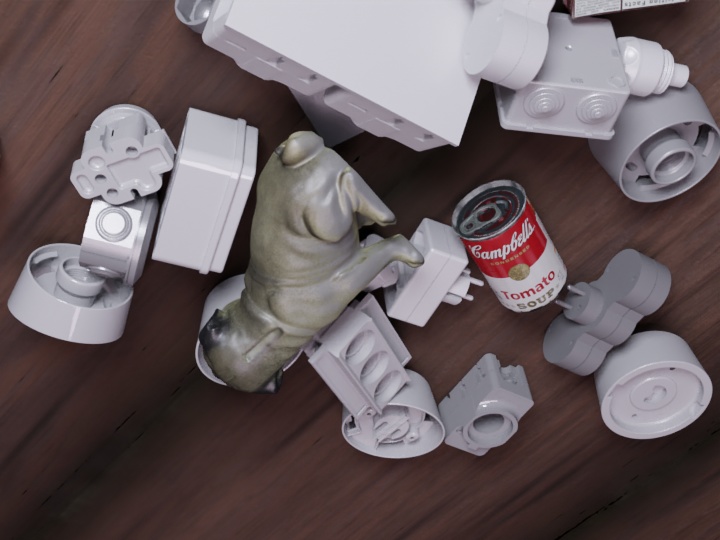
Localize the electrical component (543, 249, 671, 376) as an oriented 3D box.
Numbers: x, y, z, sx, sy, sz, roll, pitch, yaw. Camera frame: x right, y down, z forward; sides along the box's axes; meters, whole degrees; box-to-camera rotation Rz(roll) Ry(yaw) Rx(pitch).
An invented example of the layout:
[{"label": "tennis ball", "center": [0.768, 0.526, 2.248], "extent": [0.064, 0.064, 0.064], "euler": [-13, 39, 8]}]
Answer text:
[{"label": "electrical component", "center": [0.214, 0.034, 0.995], "extent": [0.074, 0.052, 0.138], "euler": [24, 123, -23]}]

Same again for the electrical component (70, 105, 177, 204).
[{"label": "electrical component", "center": [-0.184, -0.093, 0.841], "extent": [0.078, 0.057, 0.058], "euler": [-18, 129, 9]}]

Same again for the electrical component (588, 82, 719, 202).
[{"label": "electrical component", "center": [0.246, -0.106, 0.890], "extent": [0.099, 0.064, 0.099], "euler": [-12, 140, -10]}]

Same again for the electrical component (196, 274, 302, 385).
[{"label": "electrical component", "center": [-0.097, 0.054, 0.967], "extent": [0.099, 0.064, 0.099], "euler": [-3, 130, -4]}]

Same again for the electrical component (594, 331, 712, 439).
[{"label": "electrical component", "center": [0.283, 0.108, 1.058], "extent": [0.108, 0.060, 0.108], "euler": [-3, 130, -4]}]

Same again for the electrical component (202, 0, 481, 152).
[{"label": "electrical component", "center": [-0.005, -0.170, 0.758], "extent": [0.186, 0.105, 0.060], "euler": [24, 168, -24]}]

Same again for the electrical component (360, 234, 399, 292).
[{"label": "electrical component", "center": [0.000, 0.000, 0.949], "extent": [0.062, 0.048, 0.048], "euler": [-26, 128, 26]}]

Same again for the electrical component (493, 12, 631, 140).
[{"label": "electrical component", "center": [0.149, -0.149, 0.807], "extent": [0.100, 0.099, 0.048], "euler": [5, 142, -10]}]

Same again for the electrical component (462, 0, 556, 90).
[{"label": "electrical component", "center": [0.094, -0.201, 0.743], "extent": [0.074, 0.052, 0.138], "euler": [14, 83, -25]}]

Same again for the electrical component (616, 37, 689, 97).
[{"label": "electrical component", "center": [0.227, -0.157, 0.843], "extent": [0.062, 0.043, 0.043], "euler": [8, 128, -15]}]

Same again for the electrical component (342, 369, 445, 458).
[{"label": "electrical component", "center": [0.031, 0.145, 1.057], "extent": [0.099, 0.064, 0.099], "euler": [-3, 130, -4]}]

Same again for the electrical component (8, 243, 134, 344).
[{"label": "electrical component", "center": [-0.243, 0.024, 0.908], "extent": [0.099, 0.099, 0.064], "euler": [17, 119, -19]}]

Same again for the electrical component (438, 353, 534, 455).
[{"label": "electrical component", "center": [0.124, 0.137, 1.068], "extent": [0.050, 0.055, 0.089], "euler": [23, 123, -23]}]

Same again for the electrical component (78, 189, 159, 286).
[{"label": "electrical component", "center": [-0.196, -0.031, 0.877], "extent": [0.051, 0.080, 0.080], "euler": [14, 127, -10]}]

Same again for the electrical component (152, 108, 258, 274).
[{"label": "electrical component", "center": [-0.124, -0.062, 0.860], "extent": [0.057, 0.078, 0.113], "euler": [14, 127, -13]}]

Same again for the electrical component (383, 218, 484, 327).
[{"label": "electrical component", "center": [0.073, 0.008, 0.960], "extent": [0.076, 0.047, 0.083], "euler": [18, 125, -20]}]

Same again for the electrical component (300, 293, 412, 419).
[{"label": "electrical component", "center": [-0.007, 0.073, 0.971], "extent": [0.078, 0.063, 0.121], "euler": [-48, 145, -11]}]
